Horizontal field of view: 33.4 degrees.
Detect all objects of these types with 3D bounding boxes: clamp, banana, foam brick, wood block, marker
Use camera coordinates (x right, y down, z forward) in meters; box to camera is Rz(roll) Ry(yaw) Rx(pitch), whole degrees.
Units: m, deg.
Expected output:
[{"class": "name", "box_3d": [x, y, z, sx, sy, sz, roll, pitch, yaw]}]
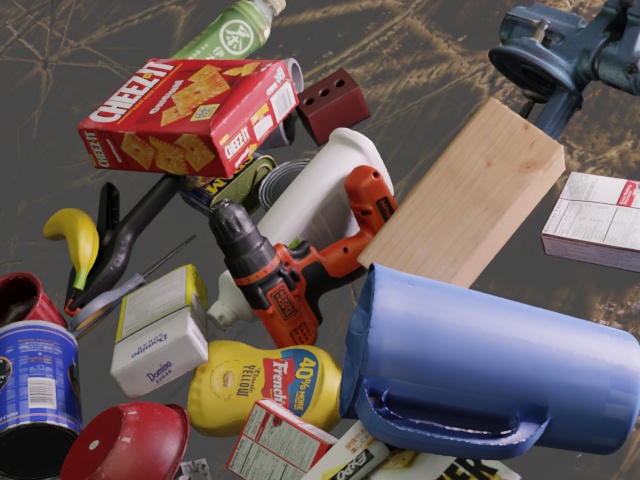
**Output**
[{"class": "clamp", "box_3d": [-0.255, 0.003, 1.290, 0.165, 0.036, 0.210, 1, 58, 52]}, {"class": "banana", "box_3d": [-0.301, -0.005, 1.286, 0.069, 0.037, 0.198, -54, 29, 2]}, {"class": "foam brick", "box_3d": [0.013, -0.164, 1.318, 0.078, 0.051, 0.053, -31, 44, -4]}, {"class": "wood block", "box_3d": [0.141, -0.026, 1.052, 0.090, 0.090, 0.206, 39, 90, 19]}, {"class": "marker", "box_3d": [0.031, 0.197, 0.912, 0.121, 0.020, 0.020, -38, 46, -12]}]

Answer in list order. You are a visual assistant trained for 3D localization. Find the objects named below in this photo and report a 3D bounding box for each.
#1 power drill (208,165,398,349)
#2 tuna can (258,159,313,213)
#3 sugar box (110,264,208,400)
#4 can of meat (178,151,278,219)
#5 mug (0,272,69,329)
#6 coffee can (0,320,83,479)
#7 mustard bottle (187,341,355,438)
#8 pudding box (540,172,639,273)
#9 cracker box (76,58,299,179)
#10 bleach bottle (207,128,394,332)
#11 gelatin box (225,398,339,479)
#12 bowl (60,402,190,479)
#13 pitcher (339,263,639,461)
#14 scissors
[{"class": "power drill", "box_3d": [-0.007, 0.001, 1.101, 0.187, 0.184, 0.057, -35, 23, -17]}, {"class": "tuna can", "box_3d": [-0.027, -0.053, 1.249, 0.086, 0.033, 0.086, -13, 47, 14]}, {"class": "sugar box", "box_3d": [-0.166, 0.094, 1.129, 0.093, 0.048, 0.176, -28, 24, 6]}, {"class": "can of meat", "box_3d": [-0.111, -0.070, 1.288, 0.102, 0.057, 0.084, -44, 45, -16]}, {"class": "mug", "box_3d": [-0.347, 0.106, 1.219, 0.093, 0.081, 0.117, 11, 56, 32]}, {"class": "coffee can", "box_3d": [-0.304, 0.170, 1.127, 0.103, 0.102, 0.140, -23, 45, 5]}, {"class": "mustard bottle", "box_3d": [-0.033, 0.150, 1.050, 0.192, 0.058, 0.096, 0, 58, 24]}, {"class": "pudding box", "box_3d": [0.289, -0.019, 1.069, 0.114, 0.039, 0.090, 11, 57, 34]}, {"class": "cracker box", "box_3d": [-0.159, -0.152, 1.280, 0.214, 0.072, 0.164, 7, 43, 33]}, {"class": "bleach bottle", "box_3d": [-0.030, -0.004, 1.156, 0.250, 0.102, 0.068, -45, 42, -19]}, {"class": "gelatin box", "box_3d": [-0.035, 0.200, 0.994, 0.089, 0.030, 0.073, 26, 98, 26]}, {"class": "bowl", "box_3d": [-0.199, 0.213, 1.028, 0.162, 0.055, 0.162, -37, 27, 22]}, {"class": "pitcher", "box_3d": [0.141, 0.114, 0.897, 0.242, 0.145, 0.149, 12, 79, -3]}, {"class": "scissors", "box_3d": [-0.217, 0.051, 1.218, 0.201, 0.096, 0.016, -42, 87, -12]}]
